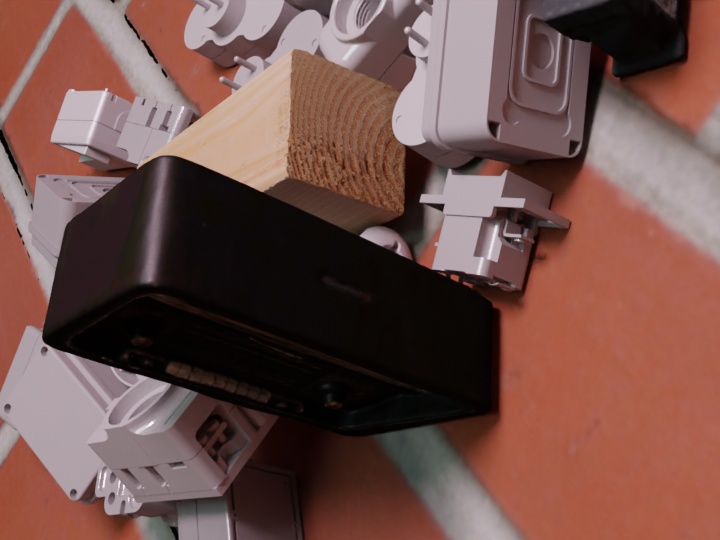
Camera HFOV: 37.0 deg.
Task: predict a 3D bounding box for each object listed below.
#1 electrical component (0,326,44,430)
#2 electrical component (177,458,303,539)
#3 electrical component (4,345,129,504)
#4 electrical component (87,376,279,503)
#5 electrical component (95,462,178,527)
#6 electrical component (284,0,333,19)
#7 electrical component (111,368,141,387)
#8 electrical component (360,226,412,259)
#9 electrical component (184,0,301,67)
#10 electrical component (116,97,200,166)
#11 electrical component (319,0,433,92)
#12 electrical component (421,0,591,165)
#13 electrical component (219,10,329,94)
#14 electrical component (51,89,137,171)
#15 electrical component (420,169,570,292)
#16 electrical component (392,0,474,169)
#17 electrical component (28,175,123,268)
[{"bbox_3d":[-0.258,0.092,0.915,0.061,0.062,0.096,19,87,50],"label":"electrical component"},{"bbox_3d":[-0.079,0.164,0.685,0.061,0.062,0.096,-35,50,33],"label":"electrical component"},{"bbox_3d":[-0.211,0.115,0.828,0.113,0.057,0.078,43,107,25],"label":"electrical component"},{"bbox_3d":[-0.093,0.070,0.688,0.089,0.061,0.150,-15,28,43],"label":"electrical component"},{"bbox_3d":[-0.141,0.150,0.764,0.078,0.057,0.058,-17,60,42],"label":"electrical component"},{"bbox_3d":[-0.022,-0.227,0.791,0.080,0.080,0.051,-19,54,42],"label":"electrical component"},{"bbox_3d":[-0.146,0.051,0.829,0.099,0.064,0.099,-11,70,31],"label":"electrical component"},{"bbox_3d":[0.000,0.000,0.689,0.062,0.048,0.048,-14,62,51],"label":"electrical component"},{"bbox_3d":[-0.103,-0.206,0.873,0.138,0.074,0.052,6,77,49],"label":"electrical component"},{"bbox_3d":[-0.161,-0.108,0.910,0.089,0.050,0.055,20,88,50],"label":"electrical component"},{"bbox_3d":[0.020,-0.170,0.733,0.095,0.059,0.053,-47,44,22],"label":"electrical component"},{"bbox_3d":[0.083,-0.121,0.610,0.057,0.078,0.113,4,88,54],"label":"electrical component"},{"bbox_3d":[-0.071,-0.136,0.805,0.138,0.074,0.052,-50,43,20],"label":"electrical component"},{"bbox_3d":[-0.241,-0.128,0.998,0.096,0.062,0.061,10,80,49],"label":"electrical component"},{"bbox_3d":[0.074,-0.022,0.619,0.081,0.042,0.063,7,81,50],"label":"electrical component"},{"bbox_3d":[0.055,-0.140,0.664,0.052,0.074,0.138,15,82,49],"label":"electrical component"},{"bbox_3d":[-0.202,-0.038,0.870,0.078,0.113,0.057,32,116,49],"label":"electrical component"}]
